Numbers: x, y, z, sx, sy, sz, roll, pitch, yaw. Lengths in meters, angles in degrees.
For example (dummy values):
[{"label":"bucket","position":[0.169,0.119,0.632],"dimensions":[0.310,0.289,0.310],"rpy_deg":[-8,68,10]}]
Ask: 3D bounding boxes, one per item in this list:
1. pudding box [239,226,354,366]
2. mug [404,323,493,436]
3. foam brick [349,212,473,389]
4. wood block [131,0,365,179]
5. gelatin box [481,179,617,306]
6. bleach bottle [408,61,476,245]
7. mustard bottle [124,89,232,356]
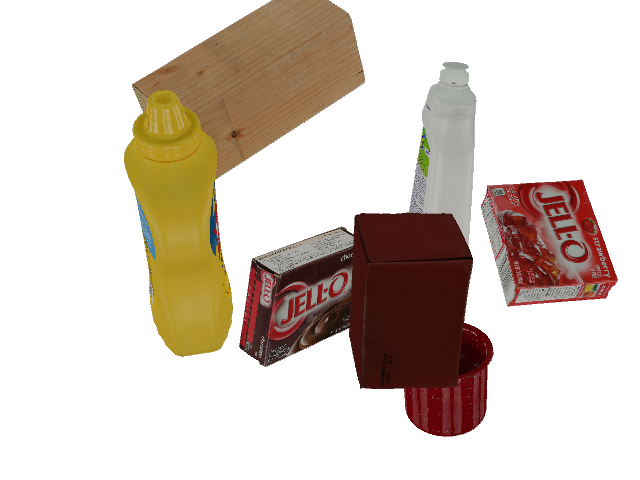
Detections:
[{"label":"pudding box","position":[-0.014,0.045,0.904],"dimensions":[0.039,0.090,0.113],"rpy_deg":[31,35,32]},{"label":"mug","position":[0.127,0.132,1.064],"dimensions":[0.093,0.081,0.117],"rpy_deg":[8,35,19]},{"label":"foam brick","position":[0.044,0.030,0.543],"dimensions":[0.053,0.078,0.051],"rpy_deg":[0,30,-5]},{"label":"wood block","position":[-0.068,-0.156,1.061],"dimensions":[0.206,0.091,0.090],"rpy_deg":[-35,48,-16]},{"label":"gelatin box","position":[0.159,0.000,0.753],"dimensions":[0.073,0.089,0.030],"rpy_deg":[-4,-33,-8]},{"label":"bleach bottle","position":[0.137,-0.070,1.183],"dimensions":[0.068,0.251,0.102],"rpy_deg":[0,25,-10]},{"label":"mustard bottle","position":[-0.093,-0.018,0.698],"dimensions":[0.058,0.096,0.192],"rpy_deg":[-7,-44,-6]}]
